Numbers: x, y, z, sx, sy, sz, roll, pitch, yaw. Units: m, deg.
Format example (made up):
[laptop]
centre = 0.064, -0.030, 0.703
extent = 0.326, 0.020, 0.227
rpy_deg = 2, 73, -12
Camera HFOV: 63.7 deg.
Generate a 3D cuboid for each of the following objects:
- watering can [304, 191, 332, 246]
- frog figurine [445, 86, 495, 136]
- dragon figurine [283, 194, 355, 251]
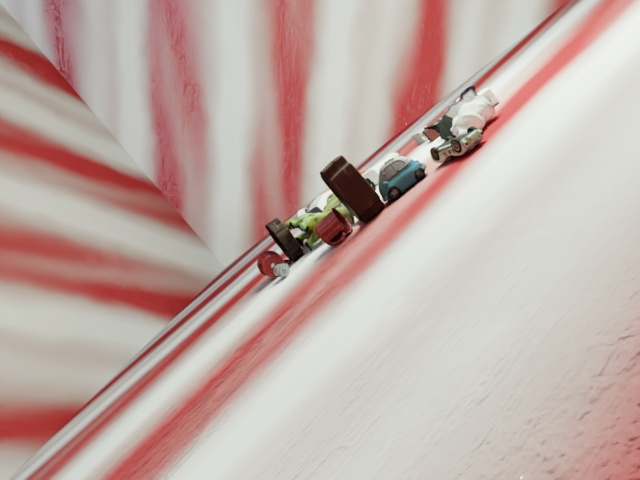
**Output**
[watering can]
centre = 0.000, -0.104, 2.113
extent = 0.351, 0.103, 0.223
rpy_deg = -51, 9, -16
[frog figurine]
centre = 0.443, -0.345, 1.491
extent = 0.136, 0.121, 0.163
rpy_deg = -28, 46, 22
[dragon figurine]
centre = 0.005, -0.091, 1.805
extent = 0.244, 0.120, 0.413
rpy_deg = -40, 23, -9
